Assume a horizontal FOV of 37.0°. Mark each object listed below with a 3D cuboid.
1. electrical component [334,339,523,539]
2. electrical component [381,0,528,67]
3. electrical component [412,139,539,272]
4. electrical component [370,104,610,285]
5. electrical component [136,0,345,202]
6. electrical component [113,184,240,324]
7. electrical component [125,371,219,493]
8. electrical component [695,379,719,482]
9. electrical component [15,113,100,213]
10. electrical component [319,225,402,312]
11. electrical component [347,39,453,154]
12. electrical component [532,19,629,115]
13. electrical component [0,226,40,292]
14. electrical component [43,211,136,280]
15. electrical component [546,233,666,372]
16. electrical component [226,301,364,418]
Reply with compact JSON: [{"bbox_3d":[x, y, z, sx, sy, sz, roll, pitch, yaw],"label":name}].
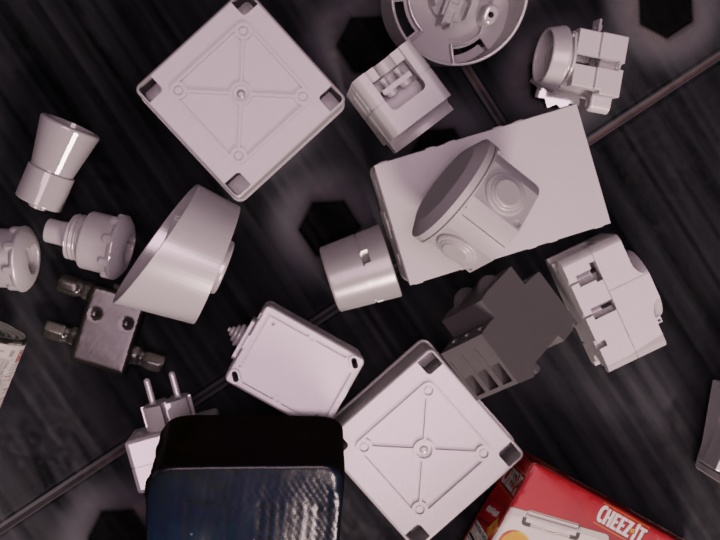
[{"bbox_3d":[0.044,0.127,0.793,0.109,0.056,0.108,-41,95,-1],"label":"electrical component"},{"bbox_3d":[0.065,-0.195,0.770,0.099,0.064,0.099,-1,94,-16],"label":"electrical component"},{"bbox_3d":[0.075,-0.042,0.712,0.051,0.080,0.080,37,90,-10],"label":"electrical component"},{"bbox_3d":[0.091,-0.054,0.783,0.150,0.062,0.089,-17,94,-3],"label":"electrical component"},{"bbox_3d":[-0.084,-0.123,0.771,0.109,0.056,0.108,-43,95,-1],"label":"electrical component"},{"bbox_3d":[-0.125,-0.012,0.756,0.064,0.099,0.099,22,91,-11],"label":"electrical component"},{"bbox_3d":[-0.137,0.113,0.785,0.066,0.047,0.076,-15,94,-3],"label":"electrical component"},{"bbox_3d":[0.292,0.129,0.806,0.061,0.062,0.096,16,92,-4],"label":"electrical component"},{"bbox_3d":[-0.220,-0.075,0.774,0.044,0.044,0.065,24,96,-5],"label":"electrical component"},{"bbox_3d":[0.000,0.000,0.785,0.047,0.055,0.055,-18,94,1],"label":"electrical component"},{"bbox_3d":[0.028,-0.120,0.762,0.050,0.089,0.055,-37,94,-1],"label":"electrical component"},{"bbox_3d":[0.159,-0.151,0.784,0.055,0.048,0.066,9,92,-12],"label":"electrical component"},{"bbox_3d":[-0.265,-0.009,0.773,0.062,0.048,0.048,2,93,3],"label":"electrical component"},{"bbox_3d":[-0.196,-0.022,0.776,0.062,0.048,0.048,14,92,3],"label":"electrical component"},{"bbox_3d":[0.186,0.021,0.799,0.056,0.050,0.089,-25,94,-2],"label":"electrical component"},{"bbox_3d":[-0.053,0.065,0.781,0.096,0.061,0.061,30,91,-5],"label":"electrical component"}]
